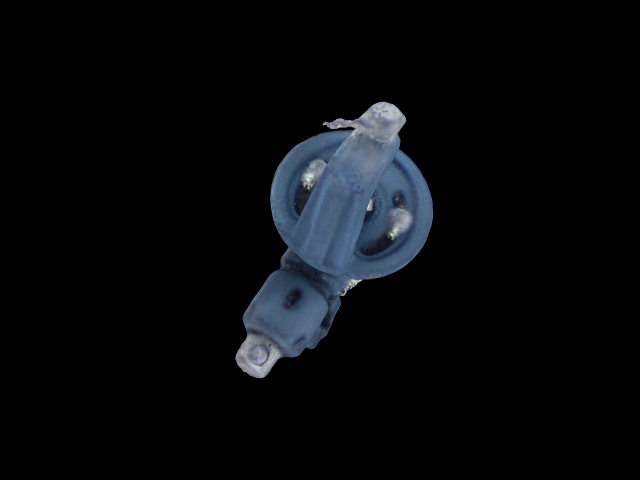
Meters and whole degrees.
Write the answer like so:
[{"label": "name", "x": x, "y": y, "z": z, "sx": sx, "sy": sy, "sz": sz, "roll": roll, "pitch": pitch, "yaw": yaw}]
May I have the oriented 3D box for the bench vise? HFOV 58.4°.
[{"label": "bench vise", "x": 0.015, "y": 0.004, "z": 0.400, "sx": 0.121, "sy": 0.220, "sz": 0.207, "roll": 14, "pitch": 81, "yaw": 2}]
